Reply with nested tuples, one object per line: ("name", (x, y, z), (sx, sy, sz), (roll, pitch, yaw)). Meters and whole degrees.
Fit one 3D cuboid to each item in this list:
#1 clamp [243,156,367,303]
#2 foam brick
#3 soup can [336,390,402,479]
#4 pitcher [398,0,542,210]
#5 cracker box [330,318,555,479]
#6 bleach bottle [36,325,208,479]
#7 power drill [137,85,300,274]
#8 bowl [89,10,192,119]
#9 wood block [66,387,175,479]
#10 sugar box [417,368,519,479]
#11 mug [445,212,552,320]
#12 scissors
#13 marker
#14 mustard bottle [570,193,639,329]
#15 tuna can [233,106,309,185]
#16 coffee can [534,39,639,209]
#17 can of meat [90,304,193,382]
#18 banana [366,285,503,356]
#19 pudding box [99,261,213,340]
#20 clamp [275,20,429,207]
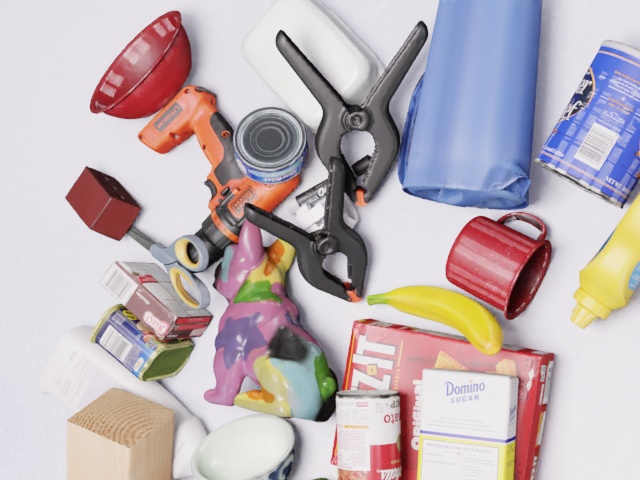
("clamp", (-0.008, 0.001, 1.182), (0.120, 0.039, 0.171), (-18, 112, 5))
("foam brick", (-0.270, -0.045, 1.325), (0.051, 0.052, 0.078), (-53, 52, 9))
("soup can", (0.050, 0.208, 1.100), (0.069, 0.068, 0.102), (-2, 86, 22))
("pitcher", (0.161, -0.156, 1.138), (0.149, 0.145, 0.243), (7, 85, 10))
("cracker box", (0.129, 0.183, 1.142), (0.214, 0.072, 0.164), (9, 90, 23))
("bleach bottle", (-0.225, 0.214, 1.292), (0.251, 0.068, 0.103), (37, 109, 17))
("power drill", (-0.137, -0.077, 1.284), (0.184, 0.057, 0.188), (-42, 74, 12))
("bowl", (-0.207, -0.201, 1.297), (0.162, 0.055, 0.162), (-35, 30, 24))
("wood block", (-0.231, 0.289, 1.232), (0.091, 0.090, 0.206), (17, 116, 22))
("sugar box", (0.147, 0.220, 1.070), (0.093, 0.048, 0.176), (3, 85, 24))
("mug", (0.193, 0.016, 1.128), (0.082, 0.093, 0.117), (28, 70, 27))
("scissors", (-0.185, 0.003, 1.274), (0.202, 0.016, 0.096), (46, 133, 33))
("marker", (0.013, -0.065, 1.239), (0.121, 0.020, 0.020), (-29, 75, 18))
("mustard bottle", (0.314, 0.008, 1.069), (0.058, 0.096, 0.192), (37, 100, 20))
("tuna can", (-0.056, -0.108, 1.214), (0.086, 0.034, 0.086), (-1, 67, 2))
("coffee can", (0.297, -0.117, 1.083), (0.103, 0.102, 0.140), (32, 98, 21))
("can of meat", (-0.210, 0.122, 1.272), (0.084, 0.102, 0.057), (37, 103, 18))
("banana", (0.136, 0.082, 1.131), (0.198, 0.069, 0.037), (17, 129, 52))
("pudding box", (-0.194, 0.072, 1.275), (0.114, 0.090, 0.039), (41, 102, 20))
("clamp", (0.049, -0.142, 1.176), (0.164, 0.036, 0.210), (-9, 109, 6))
